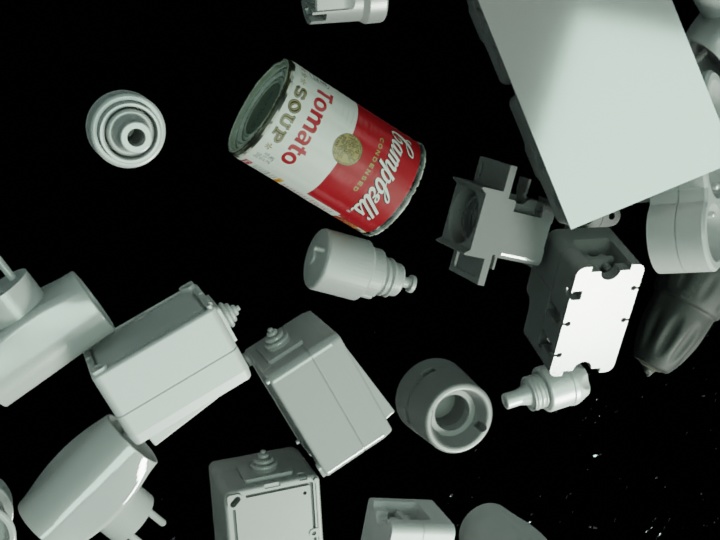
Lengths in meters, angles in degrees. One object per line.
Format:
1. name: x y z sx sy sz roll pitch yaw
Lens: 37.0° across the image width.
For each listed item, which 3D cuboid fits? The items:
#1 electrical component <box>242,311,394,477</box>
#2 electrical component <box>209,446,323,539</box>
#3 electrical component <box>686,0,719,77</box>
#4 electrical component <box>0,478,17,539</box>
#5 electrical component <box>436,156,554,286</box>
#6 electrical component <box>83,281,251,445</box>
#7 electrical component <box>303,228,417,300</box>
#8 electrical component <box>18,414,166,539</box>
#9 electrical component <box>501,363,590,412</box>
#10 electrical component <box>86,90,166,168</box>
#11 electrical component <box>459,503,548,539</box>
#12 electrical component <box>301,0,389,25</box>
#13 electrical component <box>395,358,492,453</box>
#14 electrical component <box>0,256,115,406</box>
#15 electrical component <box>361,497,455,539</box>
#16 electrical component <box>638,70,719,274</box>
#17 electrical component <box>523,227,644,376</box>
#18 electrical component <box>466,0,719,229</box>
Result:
1. electrical component: -0.028 0.071 0.689 0.061 0.062 0.096 -33 112 -11
2. electrical component: -0.062 0.157 0.699 0.062 0.061 0.096 -8 106 -19
3. electrical component: 0.254 -0.182 0.739 0.077 0.043 0.079 -44 114 -5
4. electrical component: -0.228 0.149 0.638 0.045 0.055 0.045 -5 105 -19
5. electrical component: 0.093 -0.031 0.719 0.064 0.042 0.081 11 100 -24
6. electrical component: -0.111 0.055 0.654 0.096 0.062 0.061 -31 112 -11
7. electrical component: 0.000 0.000 0.693 0.078 0.040 0.040 15 98 -23
8. electrical component: -0.156 0.143 0.670 0.077 0.043 0.079 -46 114 -4
9. electrical component: 0.131 0.085 0.767 0.061 0.035 0.035 -15 108 -14
10. electrical component: -0.132 -0.079 0.612 0.043 0.062 0.043 -5 105 -19
11. electrical component: 0.099 0.218 0.766 0.043 0.077 0.079 20 96 -24
12. electrical component: -0.010 -0.167 0.648 0.046 0.040 0.040 -9 107 -13
13. electrical component: 0.058 0.093 0.735 0.055 0.047 0.055 -5 105 -19
14. electrical component: -0.197 0.026 0.625 0.077 0.044 0.079 -36 113 -9
15. electrical component: 0.032 0.210 0.753 0.056 0.050 0.089 7 101 -20
16. electrical component: 0.207 -0.066 0.739 0.052 0.074 0.138 20 71 -54
17. electrical component: 0.150 0.019 0.737 0.050 0.055 0.089 -3 125 -17
18. electrical component: 0.140 -0.132 0.668 0.105 0.060 0.186 -22 93 3
